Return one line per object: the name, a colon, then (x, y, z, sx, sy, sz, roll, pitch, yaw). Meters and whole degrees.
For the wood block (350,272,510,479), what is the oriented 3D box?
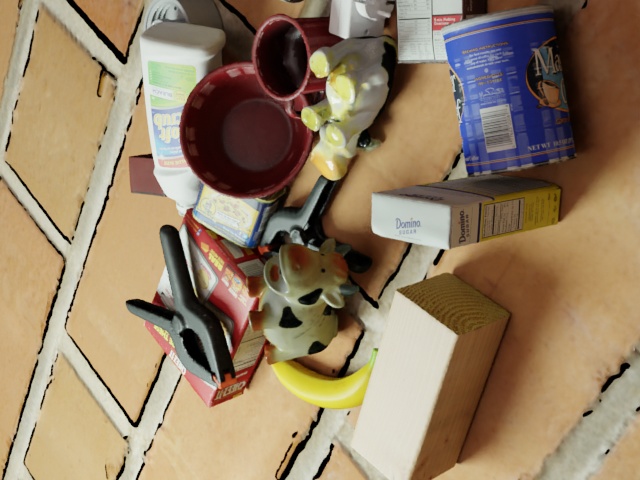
wood block: (0.114, 0.151, 1.133, 0.091, 0.090, 0.206, 35, 125, 35)

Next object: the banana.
banana: (0.012, 0.170, 1.287, 0.198, 0.037, 0.069, -11, 76, 46)

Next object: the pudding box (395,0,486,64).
pudding box: (0.119, -0.232, 1.061, 0.090, 0.039, 0.113, 10, 105, 46)

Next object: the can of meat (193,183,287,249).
can of meat: (-0.102, -0.048, 1.314, 0.102, 0.057, 0.084, 31, 127, 13)

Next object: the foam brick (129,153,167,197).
foam brick: (-0.214, -0.089, 1.437, 0.078, 0.052, 0.051, 7, 106, 44)

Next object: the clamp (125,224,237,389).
clamp: (-0.175, 0.106, 1.357, 0.210, 0.036, 0.165, 57, 137, 18)

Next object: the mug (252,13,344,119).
mug: (-0.014, -0.192, 1.178, 0.093, 0.081, 0.117, 16, 112, 43)

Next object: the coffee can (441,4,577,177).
coffee can: (0.174, -0.136, 0.981, 0.103, 0.102, 0.140, -6, 97, 47)

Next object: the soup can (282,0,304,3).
soup can: (-0.018, -0.317, 1.159, 0.102, 0.068, 0.068, -47, 67, 42)

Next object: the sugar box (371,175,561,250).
sugar box: (0.138, -0.028, 0.994, 0.094, 0.175, 0.048, 13, 109, 43)

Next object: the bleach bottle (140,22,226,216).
bleach bottle: (-0.164, -0.140, 1.326, 0.103, 0.068, 0.251, 12, 126, 17)

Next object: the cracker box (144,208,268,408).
cracker box: (-0.135, 0.084, 1.389, 0.164, 0.071, 0.214, 47, 131, 28)

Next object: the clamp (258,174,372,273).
clamp: (-0.008, 0.002, 1.258, 0.172, 0.039, 0.120, -31, 80, 52)

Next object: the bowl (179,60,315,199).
bowl: (-0.081, -0.126, 1.254, 0.162, 0.055, 0.162, 0, 88, 10)
